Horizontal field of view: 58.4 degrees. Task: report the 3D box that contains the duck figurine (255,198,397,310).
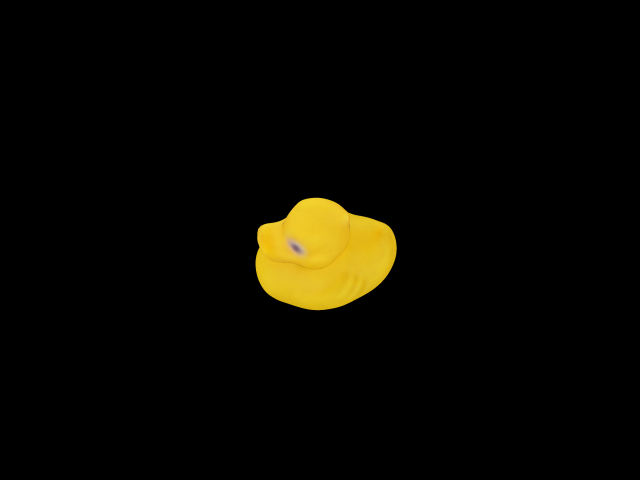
[{"bbox_3d":[0.004,0.001,0.400,0.104,0.086,0.077,-8,66,-3],"label":"duck figurine"}]
